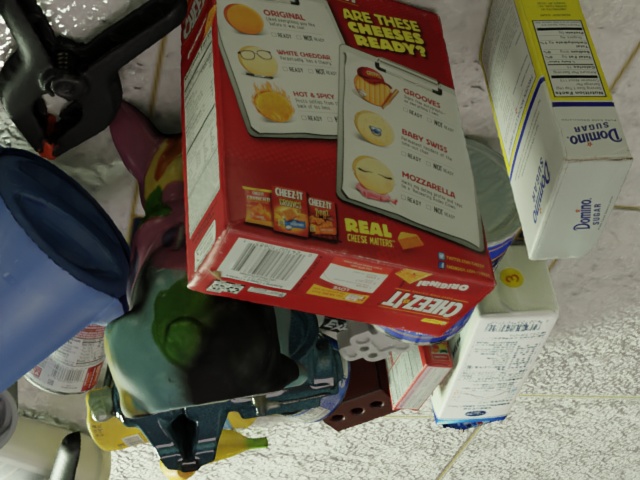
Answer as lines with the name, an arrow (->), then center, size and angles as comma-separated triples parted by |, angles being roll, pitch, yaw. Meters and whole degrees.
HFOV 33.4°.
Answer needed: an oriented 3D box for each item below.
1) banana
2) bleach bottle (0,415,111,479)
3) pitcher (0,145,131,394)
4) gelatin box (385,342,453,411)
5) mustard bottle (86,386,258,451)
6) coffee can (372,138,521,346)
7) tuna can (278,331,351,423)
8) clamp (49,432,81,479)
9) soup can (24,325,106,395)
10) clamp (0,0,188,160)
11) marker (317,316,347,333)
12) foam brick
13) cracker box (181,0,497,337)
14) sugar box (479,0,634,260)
banana -> -0.121, 0.215, 1.082 | 0.070, 0.037, 0.197 | -15, 175, 19
bleach bottle -> -0.334, 0.201, 1.053 | 0.103, 0.068, 0.250 | -33, 135, 26
pitcher -> -0.265, 0.049, 0.759 | 0.243, 0.149, 0.144 | -40, 142, 13
gelatin box -> 0.090, 0.108, 0.996 | 0.030, 0.073, 0.089 | 5, 142, -17
mustard bottle -> -0.124, 0.161, 1.040 | 0.191, 0.058, 0.096 | -9, 154, 1
coffee can -> 0.090, 0.003, 0.828 | 0.102, 0.103, 0.140 | 1, 143, -13
tuna can -> -0.013, 0.126, 0.991 | 0.086, 0.086, 0.033 | -32, 139, 29
clamp -> -0.256, 0.261, 1.058 | 0.210, 0.036, 0.164 | -26, 134, 17
soup can -> -0.197, 0.065, 0.857 | 0.068, 0.068, 0.102 | 11, 116, -24
clamp -> -0.168, -0.115, 0.673 | 0.120, 0.039, 0.172 | 20, 138, -21
marker -> 0.015, 0.076, 0.984 | 0.120, 0.020, 0.020 | 16, 138, -30
foam brick -> 0.034, 0.148, 1.059 | 0.078, 0.051, 0.053 | -23, 141, 20
cracker box -> 0.003, -0.059, 0.633 | 0.164, 0.213, 0.072 | 11, 141, -24
sugar box -> 0.140, -0.084, 0.655 | 0.048, 0.176, 0.093 | -4, 144, -7
